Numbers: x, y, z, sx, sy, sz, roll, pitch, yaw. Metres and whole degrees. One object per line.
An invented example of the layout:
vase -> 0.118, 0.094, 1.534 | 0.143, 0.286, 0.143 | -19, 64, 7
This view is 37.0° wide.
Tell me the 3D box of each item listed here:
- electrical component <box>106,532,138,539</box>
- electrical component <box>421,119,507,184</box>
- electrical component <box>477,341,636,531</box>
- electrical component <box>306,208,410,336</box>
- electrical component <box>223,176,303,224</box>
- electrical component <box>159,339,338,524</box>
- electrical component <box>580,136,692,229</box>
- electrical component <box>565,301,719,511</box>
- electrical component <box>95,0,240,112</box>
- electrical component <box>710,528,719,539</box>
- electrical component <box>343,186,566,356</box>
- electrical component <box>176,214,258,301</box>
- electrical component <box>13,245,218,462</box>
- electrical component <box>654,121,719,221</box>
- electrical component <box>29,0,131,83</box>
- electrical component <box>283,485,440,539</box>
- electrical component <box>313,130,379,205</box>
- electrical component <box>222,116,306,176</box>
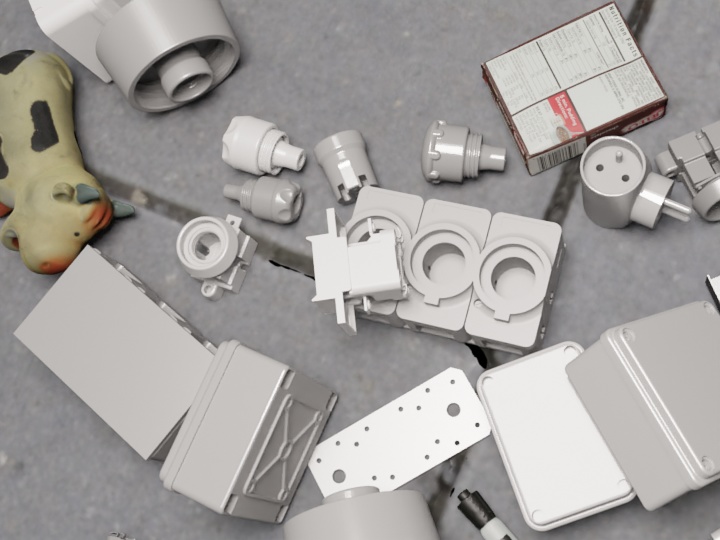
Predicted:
electrical component -> -0.166, 0.227, 0.785 | 0.081, 0.042, 0.063 | 7, 74, 15
electrical component -> 0.078, -0.086, 0.808 | 0.062, 0.048, 0.048 | 8, 78, 9
electrical component -> 0.134, 0.114, 0.733 | 0.078, 0.057, 0.113 | -22, 72, 7
electrical component -> 0.000, 0.000, 0.737 | 0.064, 0.042, 0.081 | -8, 74, 10
electrical component -> -0.078, -0.057, 0.842 | 0.061, 0.035, 0.035 | 12, 79, 18
electrical component -> -0.075, 0.116, 0.754 | 0.056, 0.109, 0.108 | 21, 81, 23
electrical component -> 0.194, -0.053, 0.753 | 0.079, 0.077, 0.043 | 25, 83, 18
electrical component -> 0.206, 0.084, 0.695 | 0.056, 0.109, 0.108 | -48, 63, 45
electrical component -> -0.147, -0.169, 0.853 | 0.108, 0.108, 0.060 | -31, 77, 4
electrical component -> 0.270, 0.187, 0.681 | 0.057, 0.058, 0.078 | -34, 70, 6
electrical component -> 0.064, 0.001, 0.778 | 0.150, 0.061, 0.089 | 12, 79, 17
electrical component -> -0.111, -0.013, 0.827 | 0.048, 0.055, 0.066 | 18, 80, 17
electrical component -> -0.172, 0.065, 0.818 | 0.150, 0.061, 0.089 | 38, 87, 20
electrical component -> 0.251, -0.069, 0.760 | 0.066, 0.048, 0.055 | -23, 64, 7
electrical component -> -0.218, -0.214, 0.876 | 0.057, 0.113, 0.078 | -28, 71, 8
electrical component -> 0.000, 0.180, 0.725 | 0.108, 0.108, 0.060 | -17, 66, 9
electrical component -> -0.010, -0.079, 0.830 | 0.040, 0.040, 0.046 | -23, 77, 7
electrical component -> -0.074, -0.095, 0.847 | 0.062, 0.043, 0.043 | 18, 81, 16
